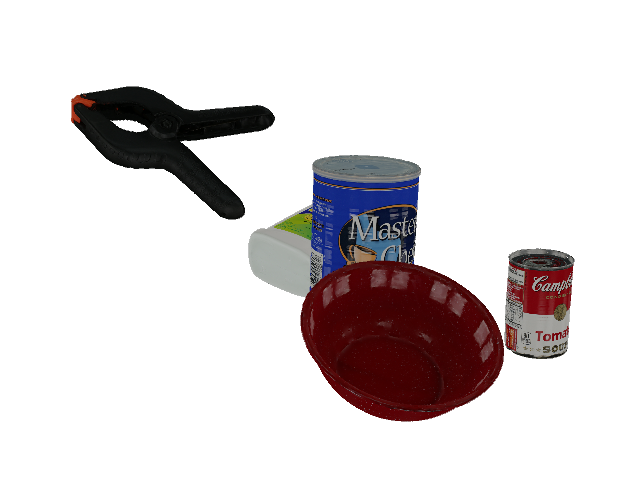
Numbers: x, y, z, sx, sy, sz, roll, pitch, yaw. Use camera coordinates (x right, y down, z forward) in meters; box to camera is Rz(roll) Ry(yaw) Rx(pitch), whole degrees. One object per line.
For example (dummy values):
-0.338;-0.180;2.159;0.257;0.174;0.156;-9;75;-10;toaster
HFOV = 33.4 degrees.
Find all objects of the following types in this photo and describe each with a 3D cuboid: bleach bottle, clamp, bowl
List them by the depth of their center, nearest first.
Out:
0.060;0.089;0.845;0.162;0.055;0.162;7;40;-6;bowl
-0.122;-0.094;0.906;0.171;0.120;0.039;25;-42;0;clamp
0.030;-0.022;1.286;0.103;0.068;0.250;22;38;30;bleach bottle

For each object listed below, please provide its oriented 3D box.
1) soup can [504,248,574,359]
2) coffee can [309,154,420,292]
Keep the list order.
0.232;0.067;1.135;0.068;0.102;0.068;0;16;0;soup can
0.041;-0.004;1.027;0.103;0.140;0.103;2;15;-1;coffee can
